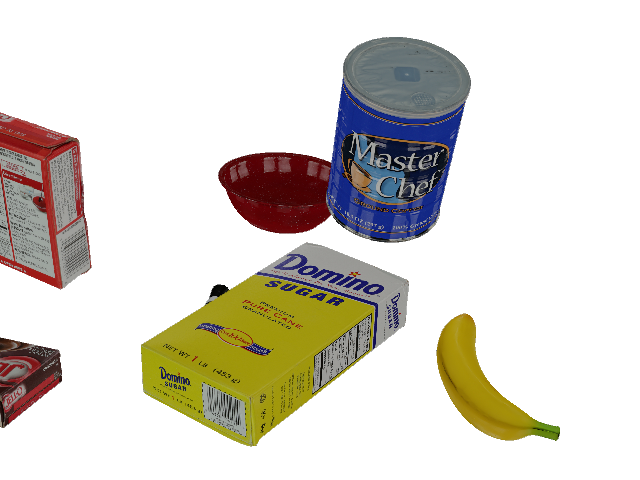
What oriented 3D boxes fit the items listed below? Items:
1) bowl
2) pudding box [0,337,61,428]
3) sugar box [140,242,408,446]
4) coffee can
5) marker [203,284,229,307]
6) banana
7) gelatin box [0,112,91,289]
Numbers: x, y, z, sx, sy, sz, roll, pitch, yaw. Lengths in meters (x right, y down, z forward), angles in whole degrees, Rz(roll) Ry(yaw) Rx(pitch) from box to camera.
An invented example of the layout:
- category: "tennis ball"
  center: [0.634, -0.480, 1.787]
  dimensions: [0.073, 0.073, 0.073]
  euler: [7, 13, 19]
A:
- category: "bowl"
  center: [-0.044, -0.052, 1.284]
  dimensions: [0.162, 0.055, 0.162]
  euler: [4, 26, -2]
- category: "pudding box"
  center: [-0.307, 0.124, 0.971]
  dimensions: [0.114, 0.039, 0.089]
  euler: [7, 22, 21]
- category: "sugar box"
  center: [-0.026, 0.062, 0.715]
  dimensions: [0.093, 0.048, 0.175]
  euler: [21, 37, 30]
- category: "coffee can"
  center: [0.062, -0.083, 0.894]
  dimensions: [0.102, 0.140, 0.103]
  euler: [4, 44, -4]
- category: "marker"
  center: [-0.106, 0.073, 1.006]
  dimensions: [0.020, 0.020, 0.121]
  euler: [0, 23, 8]
- category: "banana"
  center: [0.144, 0.127, 0.980]
  dimensions: [0.069, 0.037, 0.198]
  euler: [7, 27, -22]
- category: "gelatin box"
  center: [-0.169, -0.025, 0.607]
  dimensions: [0.073, 0.089, 0.030]
  euler: [19, 36, 25]
